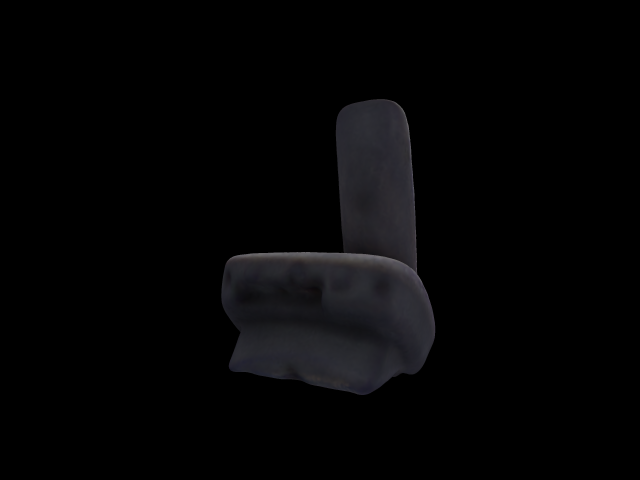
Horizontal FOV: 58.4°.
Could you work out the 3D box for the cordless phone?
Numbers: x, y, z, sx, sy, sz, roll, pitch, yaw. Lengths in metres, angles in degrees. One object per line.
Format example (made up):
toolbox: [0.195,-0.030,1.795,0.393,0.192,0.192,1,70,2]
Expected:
cordless phone: [0.004,0.001,0.400,0.147,0.185,0.094,0,0,24]
